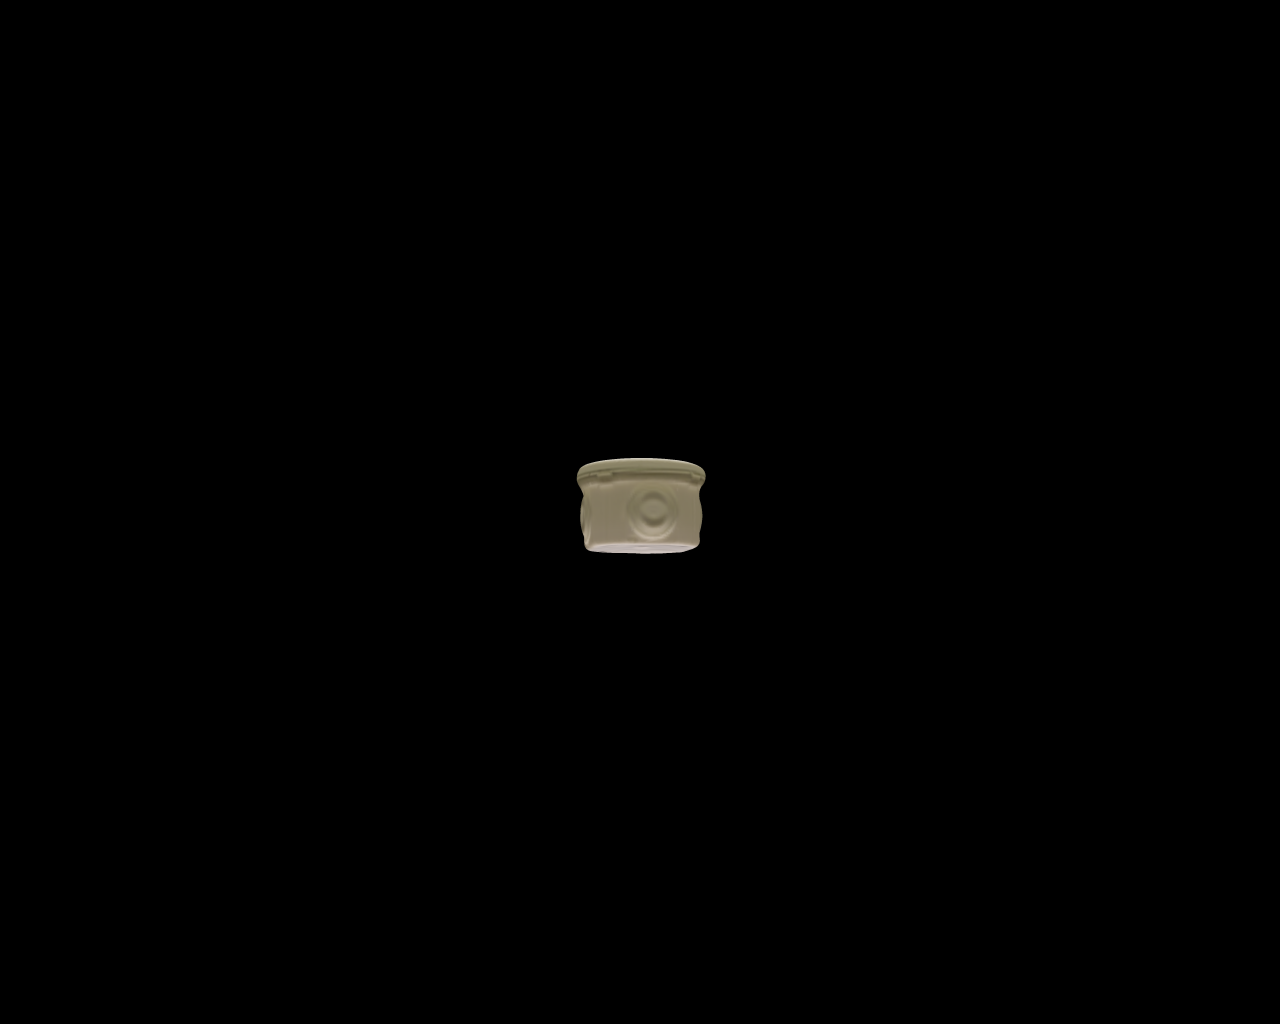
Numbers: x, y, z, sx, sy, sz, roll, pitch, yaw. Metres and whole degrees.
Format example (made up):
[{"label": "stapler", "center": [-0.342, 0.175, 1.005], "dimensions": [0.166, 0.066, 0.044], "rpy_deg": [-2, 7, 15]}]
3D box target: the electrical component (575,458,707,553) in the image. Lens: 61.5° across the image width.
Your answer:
[{"label": "electrical component", "center": [0.001, -0.003, 0.650], "dimensions": [0.080, 0.051, 0.080], "rpy_deg": [0, -7, 0]}]
